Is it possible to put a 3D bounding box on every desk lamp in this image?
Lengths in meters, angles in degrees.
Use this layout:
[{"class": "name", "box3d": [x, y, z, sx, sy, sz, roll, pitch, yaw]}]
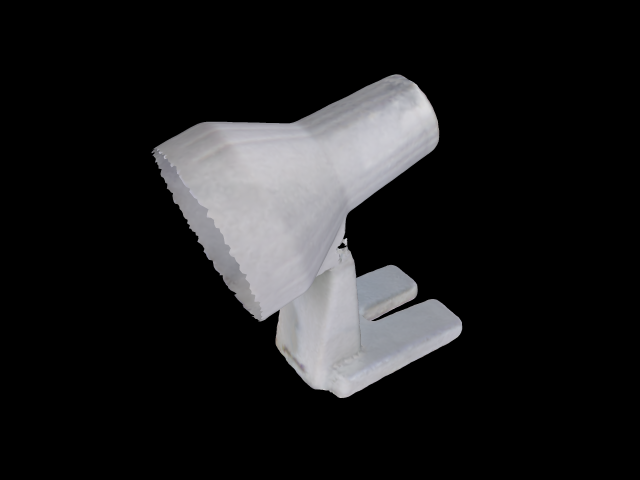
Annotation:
[{"class": "desk lamp", "box3d": [0.004, 0.001, 0.400, 0.204, 0.214, 0.117, -21, 40, -26]}]
